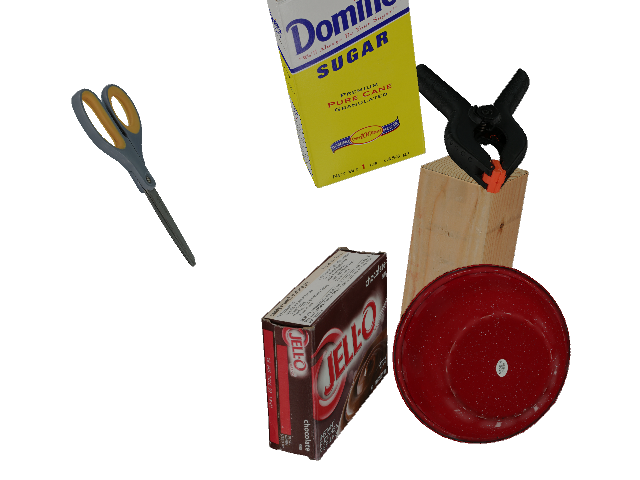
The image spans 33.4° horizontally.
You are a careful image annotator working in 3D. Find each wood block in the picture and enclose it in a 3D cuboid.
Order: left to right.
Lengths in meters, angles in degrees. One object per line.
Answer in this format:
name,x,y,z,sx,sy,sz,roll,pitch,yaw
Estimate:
wood block,0.156,0.018,1.179,0.090,0.206,0.090,20,26,31

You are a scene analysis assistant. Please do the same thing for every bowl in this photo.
bowl,0.146,0.103,0.915,0.162,0.162,0.055,0,6,-7

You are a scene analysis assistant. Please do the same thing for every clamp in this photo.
clamp,0.146,-0.116,1.033,0.120,0.039,0.171,4,44,4

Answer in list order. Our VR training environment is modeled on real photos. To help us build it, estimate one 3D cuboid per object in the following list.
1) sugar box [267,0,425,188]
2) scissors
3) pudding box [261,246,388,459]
sugar box,0.021,-0.125,0.770,0.093,0.048,0.176,-19,-42,-5
scissors,-0.174,-0.074,1.061,0.016,0.201,0.096,-24,27,25
pudding box,0.006,0.066,0.657,0.039,0.090,0.113,9,26,22
